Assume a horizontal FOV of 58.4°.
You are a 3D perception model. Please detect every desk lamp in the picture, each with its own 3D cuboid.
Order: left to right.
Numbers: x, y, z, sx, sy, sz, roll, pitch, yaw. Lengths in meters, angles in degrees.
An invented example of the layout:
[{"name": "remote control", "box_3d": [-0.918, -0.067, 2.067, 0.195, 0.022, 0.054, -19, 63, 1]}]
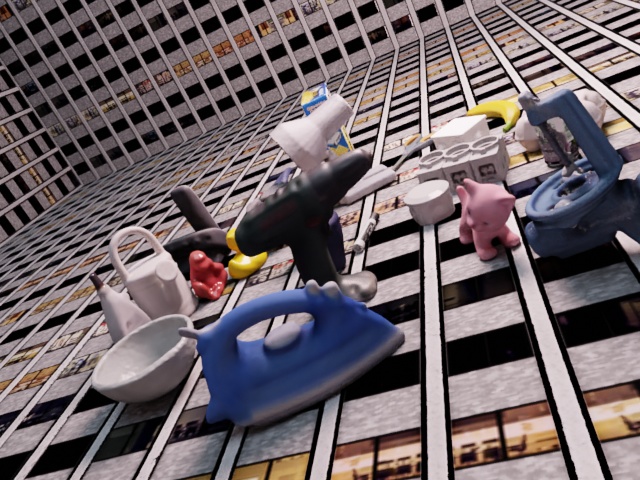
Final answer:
[{"name": "desk lamp", "box_3d": [0.024, -0.185, 1.213, 0.203, 0.214, 0.117, -28, 22, -4]}]

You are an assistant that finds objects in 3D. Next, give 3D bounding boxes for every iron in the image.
[{"name": "iron", "box_3d": [-0.038, 0.118, 0.701, 0.258, 0.142, 0.118, -25, 22, 3]}]

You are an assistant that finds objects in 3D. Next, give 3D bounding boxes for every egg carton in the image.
[{"name": "egg carton", "box_3d": [0.427, -0.212, 1.021, 0.149, 0.069, 0.107, -8, 28, 38]}]

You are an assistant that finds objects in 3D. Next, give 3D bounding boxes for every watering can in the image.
[{"name": "watering can", "box_3d": [-0.307, 0.062, 1.054, 0.172, 0.194, 0.101, -12, 26, 31]}]

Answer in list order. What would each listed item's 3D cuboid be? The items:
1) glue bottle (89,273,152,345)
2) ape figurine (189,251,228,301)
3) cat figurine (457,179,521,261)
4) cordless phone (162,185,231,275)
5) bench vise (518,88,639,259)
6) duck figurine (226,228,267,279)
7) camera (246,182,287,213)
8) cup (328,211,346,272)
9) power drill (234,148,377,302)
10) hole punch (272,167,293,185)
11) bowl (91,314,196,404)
[{"name": "glue bottle", "box_3d": [-0.340, 0.126, 0.975, 0.037, 0.173, 0.078, -14, 25, 28]}, {"name": "ape figurine", "box_3d": [-0.220, 0.063, 1.093, 0.078, 0.092, 0.076, -37, 24, -25]}, {"name": "cat figurine", "box_3d": [0.226, -0.041, 0.796, 0.067, 0.118, 0.127, -27, 22, -2]}, {"name": "cordless phone", "box_3d": [-0.290, -0.027, 1.246, 0.147, 0.185, 0.094, -19, 23, 18]}, {"name": "bench vise", "box_3d": [0.323, -0.088, 0.656, 0.207, 0.220, 0.121, -18, 23, 20]}, {"name": "duck figurine", "box_3d": [-0.156, 0.019, 1.129, 0.077, 0.086, 0.105, -14, 25, 29]}, {"name": "camera", "box_3d": [-0.103, -0.051, 1.208, 0.142, 0.101, 0.137, -12, 26, 32]}, {"name": "cup", "box_3d": [0.009, 0.003, 0.968, 0.091, 0.095, 0.118, -12, 26, 31]}, {"name": "power drill", "box_3d": [0.003, -0.002, 0.835, 0.229, 0.209, 0.075, -22, 22, 11]}, {"name": "hole punch", "box_3d": [-0.096, -0.107, 1.337, 0.101, 0.091, 0.108, -20, 23, 14]}, {"name": "bowl", "box_3d": [-0.252, 0.191, 0.865, 0.167, 0.075, 0.167, -22, 22, 10]}]
